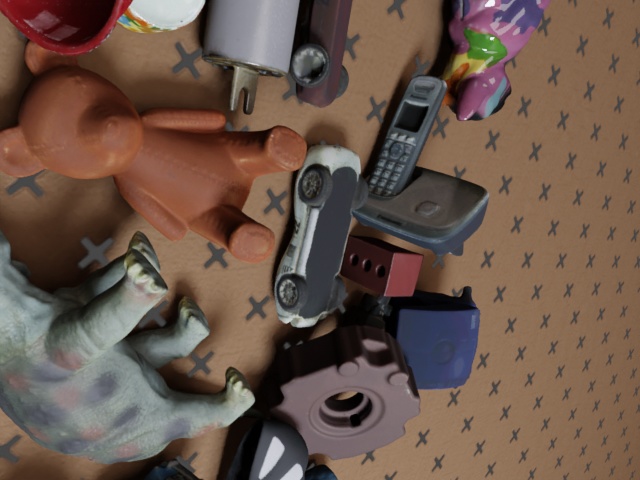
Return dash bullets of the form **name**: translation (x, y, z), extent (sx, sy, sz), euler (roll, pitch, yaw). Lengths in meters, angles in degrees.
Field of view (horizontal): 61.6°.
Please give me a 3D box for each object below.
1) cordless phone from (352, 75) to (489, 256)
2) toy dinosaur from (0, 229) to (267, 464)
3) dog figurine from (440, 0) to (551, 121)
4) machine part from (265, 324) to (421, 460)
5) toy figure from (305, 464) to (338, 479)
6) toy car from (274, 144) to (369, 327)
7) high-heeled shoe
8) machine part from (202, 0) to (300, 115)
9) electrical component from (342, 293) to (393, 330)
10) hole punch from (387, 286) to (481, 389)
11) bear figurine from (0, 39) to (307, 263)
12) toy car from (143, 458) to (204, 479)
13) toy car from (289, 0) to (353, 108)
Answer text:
- **cordless phone**: translation (0.125, -0.085, 0.593), extent (0.088, 0.147, 0.184), euler (14, 98, -49)
- **toy dinosaur**: translation (-0.181, 0.113, 0.441), extent (0.192, 0.131, 0.404), euler (-31, 130, -9)
- **dog figurine**: translation (0.177, -0.245, 0.614), extent (0.191, 0.109, 0.219), euler (33, 86, -41)
- **machine part**: translation (0.027, 0.179, 0.610), extent (0.179, 0.056, 0.179), euler (-3, 125, -5)
- **toy figure**: translation (-0.046, 0.334, 0.655), extent (0.154, 0.058, 0.064), euler (-26, 81, -29)
- **toy car**: translation (-0.001, -0.002, 0.582), extent (0.073, 0.056, 0.201), euler (3, 104, -45)
- **high-heeled shoe**: translation (-0.111, 0.295, 0.561), extent (0.249, 0.086, 0.145), euler (-34, 119, -11)
- **machine part**: translation (-0.051, -0.229, 0.452), extent (0.079, 0.079, 0.243), euler (2, 104, -39)
- **electrical component**: translation (0.056, 0.112, 0.658), extent (0.045, 0.078, 0.102), euler (28, 80, -17)
- **hole punch**: translation (0.140, 0.128, 0.678), extent (0.092, 0.116, 0.142), euler (-39, 136, -76)
- **bear figurine**: translation (-0.127, -0.069, 0.414), extent (0.195, 0.132, 0.120), euler (27, 81, -47)
- **toy car**: translation (-0.168, 0.297, 0.504), extent (0.103, 0.109, 0.161), euler (18, 89, -51)
- **toy car**: translation (0.008, -0.227, 0.504), extent (0.089, 0.053, 0.202), euler (-21, 121, -70)
